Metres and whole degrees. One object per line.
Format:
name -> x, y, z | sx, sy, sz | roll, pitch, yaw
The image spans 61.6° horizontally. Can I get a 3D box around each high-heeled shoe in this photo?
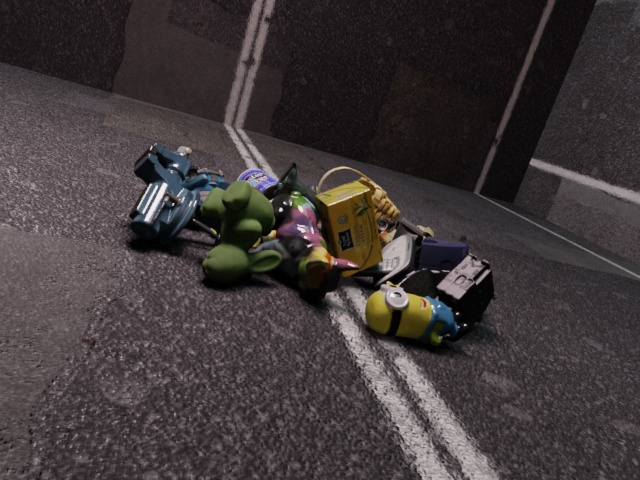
high-heeled shoe -> 0.199, 0.111, 1.114 | 0.249, 0.086, 0.145 | -11, -10, -25

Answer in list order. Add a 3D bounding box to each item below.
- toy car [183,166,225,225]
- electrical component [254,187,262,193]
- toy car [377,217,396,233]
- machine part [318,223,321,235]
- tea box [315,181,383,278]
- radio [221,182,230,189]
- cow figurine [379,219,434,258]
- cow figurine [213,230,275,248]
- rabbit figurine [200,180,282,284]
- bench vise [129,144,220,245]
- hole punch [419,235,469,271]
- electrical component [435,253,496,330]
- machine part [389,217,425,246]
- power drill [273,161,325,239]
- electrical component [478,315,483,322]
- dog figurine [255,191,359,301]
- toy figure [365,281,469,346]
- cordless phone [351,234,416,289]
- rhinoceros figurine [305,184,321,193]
toy car -> -0.273, -0.087, 1.163 | 0.109, 0.162, 0.103 | 5, 62, -60
electrical component -> -0.167, -0.114, 1.283 | 0.063, 0.021, 0.094 | 17, 20, -29
toy car -> 0.101, -0.038, 1.445 | 0.202, 0.053, 0.089 | 2, -1, 5
machine part -> -0.003, -0.004, 1.276 | 0.179, 0.056, 0.179 | 15, 16, -5
tea box -> 0.061, -0.022, 1.083 | 0.098, 0.169, 0.068 | -23, 31, -14
radio -> -0.293, -0.114, 1.311 | 0.230, 0.073, 0.131 | 21, 16, 17
cow figurine -> 0.233, 0.012, 1.375 | 0.195, 0.085, 0.127 | -26, 69, -45
cow figurine -> -0.152, -0.028, 1.181 | 0.167, 0.068, 0.098 | 15, 9, -13
rabbit figurine -> -0.151, 0.006, 0.950 | 0.121, 0.170, 0.159 | -5, -34, 37
bench vise -> -0.256, -0.066, 1.039 | 0.240, 0.129, 0.224 | 37, 35, -27
hole punch -> 0.285, 0.056, 1.257 | 0.116, 0.142, 0.092 | 9, 11, 20
electrical component -> 0.278, 0.111, 1.038 | 0.058, 0.134, 0.114 | 29, -25, 44
machine part -> 0.204, -0.003, 1.290 | 0.084, 0.039, 0.139 | 43, 43, 4
power drill -> -0.005, -0.089, 1.253 | 0.207, 0.086, 0.232 | 42, 19, -13
electrical component -> 0.325, 0.120, 1.177 | 0.048, 0.074, 0.119 | 16, 13, -5
dog figurine -> -0.020, 0.008, 1.006 | 0.108, 0.191, 0.219 | 14, -1, -38
toy figure -> 0.165, 0.136, 0.930 | 0.180, 0.089, 0.082 | 22, -2, -19
cordless phone -> 0.115, 0.046, 1.175 | 0.184, 0.088, 0.147 | 4, 33, 9
rhinoceros figurine -> -0.034, -0.089, 1.438 | 0.073, 0.112, 0.190 | 11, 24, -16
